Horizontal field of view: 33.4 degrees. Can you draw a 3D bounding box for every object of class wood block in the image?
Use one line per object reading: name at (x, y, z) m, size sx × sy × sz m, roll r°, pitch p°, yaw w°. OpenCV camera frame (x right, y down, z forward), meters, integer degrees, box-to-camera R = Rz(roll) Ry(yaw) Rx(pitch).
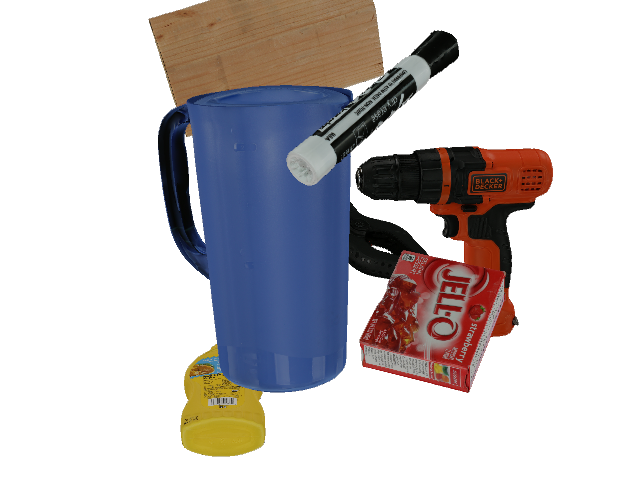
wood block at (-0.052, -0.189, 1.048) m, size 0.206 × 0.091 × 0.090 m, roll -18°, pitch 46°, yaw -5°

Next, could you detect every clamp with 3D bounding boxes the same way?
clamp at (0.032, -0.003, 1.260) m, size 0.210 × 0.036 × 0.164 m, roll 31°, pitch 39°, yaw 23°

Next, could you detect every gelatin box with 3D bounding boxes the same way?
gelatin box at (0.075, 0.050, 0.699) m, size 0.073 × 0.030 × 0.089 m, roll 12°, pitch 48°, yaw 20°

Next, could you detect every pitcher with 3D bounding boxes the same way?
pitcher at (-0.046, -0.006, 0.881) m, size 0.144 × 0.243 × 0.149 m, roll -7°, pitch 15°, yaw -19°

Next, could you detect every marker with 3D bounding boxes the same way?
marker at (0.029, -0.068, 0.520) m, size 0.121 × 0.020 × 0.020 m, roll -43°, pitch 25°, yaw -30°

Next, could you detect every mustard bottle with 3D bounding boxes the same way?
mustard bottle at (-0.117, 0.180, 1.285) m, size 0.096 × 0.058 × 0.191 m, roll -3°, pitch 28°, yaw -3°

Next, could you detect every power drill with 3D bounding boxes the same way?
power drill at (0.122, 0.002, 1.009) m, size 0.184 × 0.188 × 0.057 m, roll -2°, pitch 25°, yaw -7°
